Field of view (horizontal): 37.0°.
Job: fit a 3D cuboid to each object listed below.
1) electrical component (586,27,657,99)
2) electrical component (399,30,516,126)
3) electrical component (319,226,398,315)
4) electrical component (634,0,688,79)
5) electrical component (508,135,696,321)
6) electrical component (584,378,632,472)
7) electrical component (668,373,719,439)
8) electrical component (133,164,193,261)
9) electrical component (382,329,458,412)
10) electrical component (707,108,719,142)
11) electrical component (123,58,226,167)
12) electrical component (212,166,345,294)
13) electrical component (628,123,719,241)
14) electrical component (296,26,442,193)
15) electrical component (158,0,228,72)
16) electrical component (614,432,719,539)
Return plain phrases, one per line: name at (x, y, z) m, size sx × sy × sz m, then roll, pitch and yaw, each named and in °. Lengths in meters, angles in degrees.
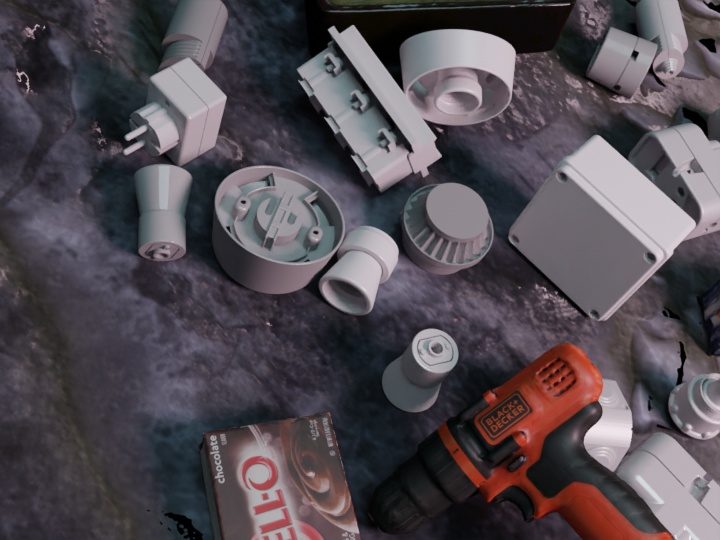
electrical component at (0.242, -0.194, 1.000) m, size 0.047 × 0.055 × 0.055 m, roll 25°, pitch 57°, yaw 2°
electrical component at (0.082, -0.167, 0.912) m, size 0.099 × 0.099 × 0.064 m, roll 8°, pitch 65°, yaw -13°
electrical component at (0.000, 0.000, 0.817) m, size 0.045 × 0.045 × 0.055 m, roll 29°, pitch 56°, yaw 1°
electrical component at (0.292, -0.221, 1.037) m, size 0.043 × 0.043 × 0.081 m, roll 6°, pitch 60°, yaw -14°
electrical component at (0.189, -0.031, 0.857) m, size 0.109 × 0.108 × 0.056 m, roll 44°, pitch 56°, yaw 10°
electrical component at (0.156, 0.113, 0.780) m, size 0.051 × 0.080 × 0.080 m, roll 8°, pitch 59°, yaw -19°
electrical component at (0.273, 0.100, 0.833) m, size 0.048 × 0.062 × 0.048 m, roll 8°, pitch 59°, yaw -13°
electrical component at (-0.147, -0.040, 0.798) m, size 0.044 × 0.044 × 0.065 m, roll 3°, pitch 65°, yaw -15°
electrical component at (0.046, 0.071, 0.778) m, size 0.044 × 0.065 × 0.044 m, roll 8°, pitch 59°, yaw -13°
electrical component at (0.360, -0.104, 0.989) m, size 0.079 × 0.044 × 0.077 m, roll 15°, pitch 58°, yaw -9°
electrical component at (-0.150, -0.112, 0.823) m, size 0.077 × 0.065 × 0.047 m, roll -36°, pitch 76°, yaw -31°
electrical component at (-0.063, -0.032, 0.805) m, size 0.099 × 0.064 × 0.099 m, roll 8°, pitch 59°, yaw -13°
electrical component at (0.289, -0.079, 0.947) m, size 0.059 × 0.053 × 0.095 m, roll -15°, pitch 67°, yaw -24°
electrical component at (0.005, -0.128, 0.878) m, size 0.063 × 0.078 × 0.121 m, roll -34°, pitch 73°, yaw 1°
electrical component at (-0.139, -0.185, 0.882) m, size 0.043 × 0.043 × 0.081 m, roll 17°, pitch 57°, yaw -7°
electrical component at (0.224, 0.175, 0.780) m, size 0.059 × 0.053 × 0.095 m, roll -35°, pitch 76°, yaw -30°
